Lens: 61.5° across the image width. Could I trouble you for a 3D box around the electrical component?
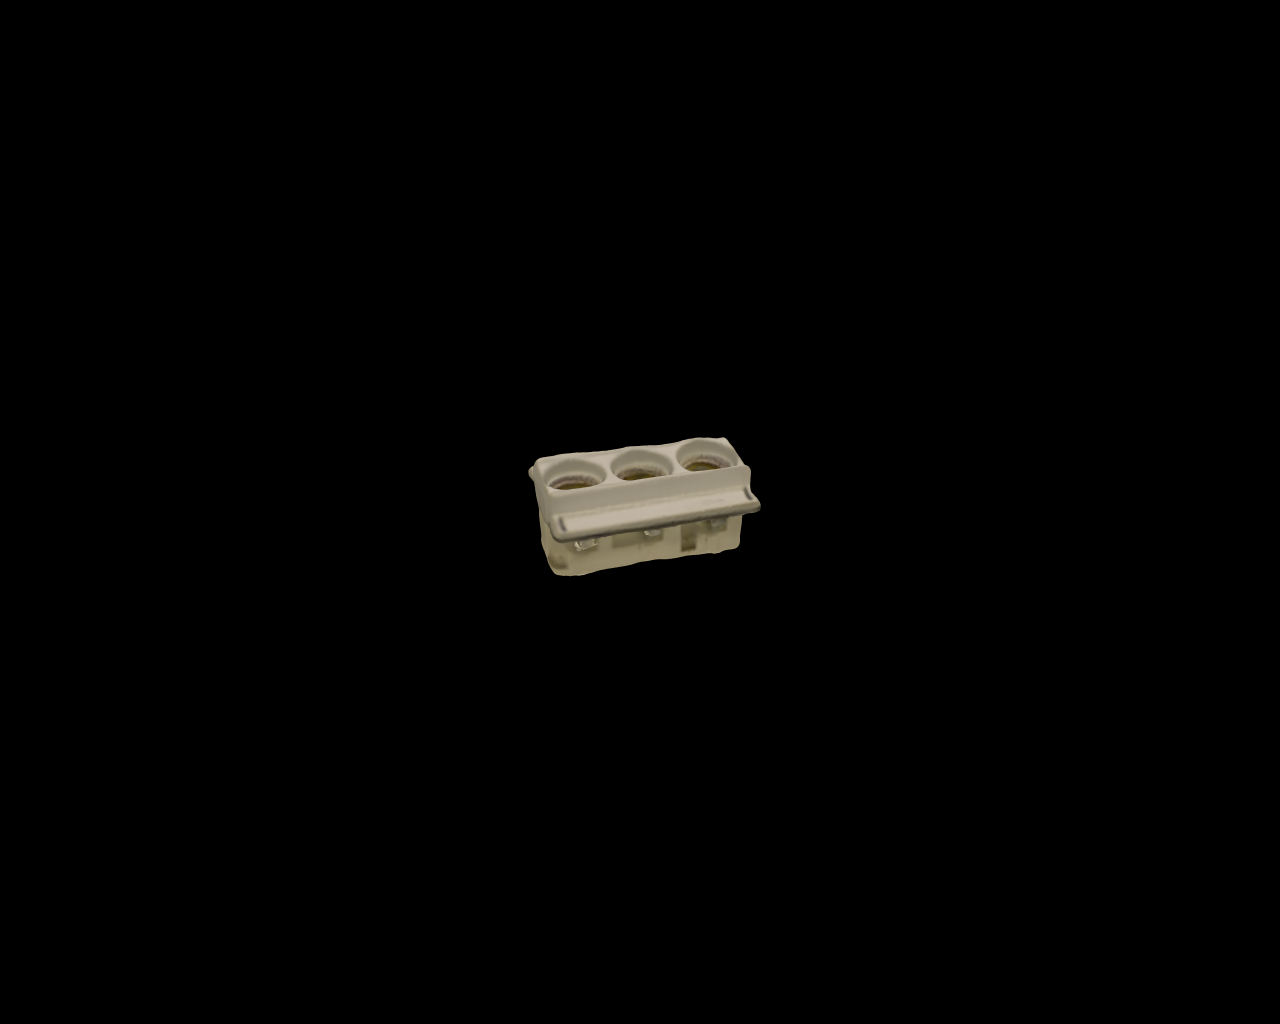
[{"bbox_3d":[0.001,-0.003,0.650,0.121,0.063,0.079,-8,32,-14],"label":"electrical component"}]
